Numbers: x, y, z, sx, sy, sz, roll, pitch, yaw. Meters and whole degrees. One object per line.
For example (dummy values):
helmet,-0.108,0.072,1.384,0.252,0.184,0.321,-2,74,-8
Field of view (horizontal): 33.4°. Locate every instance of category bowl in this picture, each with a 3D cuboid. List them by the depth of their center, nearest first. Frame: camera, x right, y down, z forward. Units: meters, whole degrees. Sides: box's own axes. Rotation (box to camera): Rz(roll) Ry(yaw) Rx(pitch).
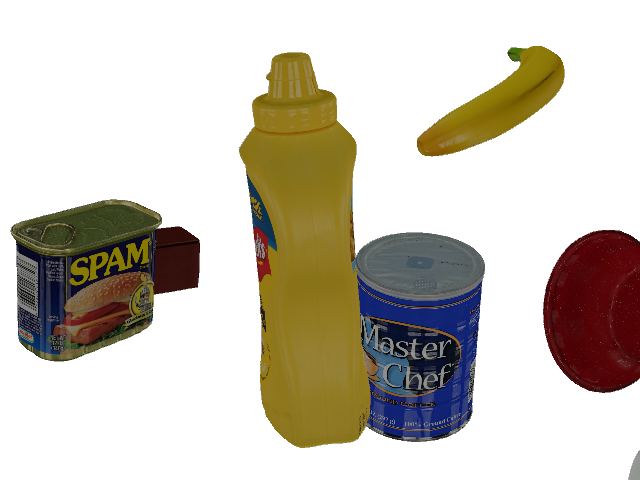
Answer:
bowl,0.295,0.070,1.031,0.161,0.162,0.055,0,0,-28

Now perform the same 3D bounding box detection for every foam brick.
foam brick,-0.166,0.021,1.074,0.078,0.051,0.053,-8,21,-26

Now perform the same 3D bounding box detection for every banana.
banana,0.148,-0.114,0.849,0.070,0.037,0.197,-12,20,40

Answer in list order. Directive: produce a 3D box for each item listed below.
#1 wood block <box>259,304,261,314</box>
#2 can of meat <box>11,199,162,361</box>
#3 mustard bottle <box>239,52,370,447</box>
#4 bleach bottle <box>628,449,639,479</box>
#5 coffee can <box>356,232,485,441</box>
wood block,-0.023,-0.010,1.380,0.090,0.206,0.090,7,24,2
can of meat,-0.160,0.026,0.734,0.058,0.084,0.101,22,27,35
mustard bottle,-0.008,0.001,0.542,0.058,0.192,0.096,-5,21,-5
bleach bottle,0.268,0.098,0.617,0.103,0.068,0.250,18,30,32
coffee can,0.079,0.078,0.877,0.103,0.140,0.103,0,27,0
